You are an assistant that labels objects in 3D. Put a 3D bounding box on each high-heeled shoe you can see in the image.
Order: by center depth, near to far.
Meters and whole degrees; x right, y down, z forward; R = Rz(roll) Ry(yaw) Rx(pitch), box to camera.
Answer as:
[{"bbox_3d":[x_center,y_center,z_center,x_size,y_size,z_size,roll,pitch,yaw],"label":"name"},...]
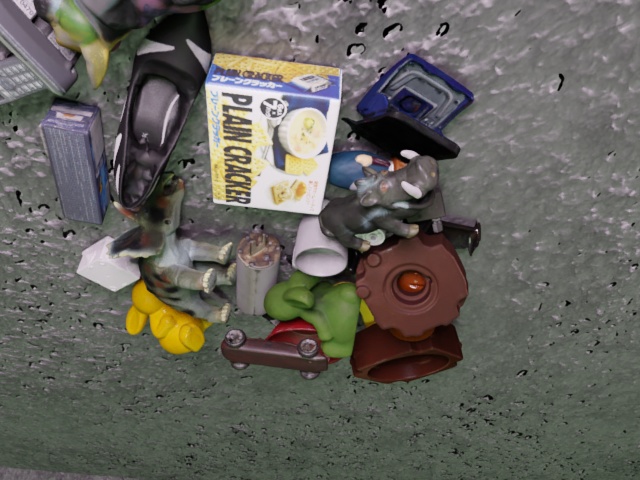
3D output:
[{"bbox_3d":[-0.196,-0.148,0.639,0.086,0.145,0.248,18,143,-19],"label":"high-heeled shoe"}]

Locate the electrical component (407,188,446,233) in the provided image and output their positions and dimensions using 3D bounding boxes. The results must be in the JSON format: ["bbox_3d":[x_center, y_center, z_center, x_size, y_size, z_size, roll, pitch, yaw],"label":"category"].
[{"bbox_3d":[0.154,-0.051,0.809,0.063,0.021,0.093,-11,114,16],"label":"electrical component"}]

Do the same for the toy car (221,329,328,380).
[{"bbox_3d":[-0.084,0.207,0.990,0.202,0.053,0.089,4,132,9],"label":"toy car"}]

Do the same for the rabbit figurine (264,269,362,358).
[{"bbox_3d":[-0.017,0.116,0.920,0.170,0.121,0.159,9,146,5],"label":"rabbit figurine"}]

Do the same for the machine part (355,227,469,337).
[{"bbox_3d":[0.145,0.068,0.847,0.179,0.056,0.179,3,111,9],"label":"machine part"}]

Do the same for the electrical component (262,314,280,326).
[{"bbox_3d":[-0.032,0.145,1.087,0.134,0.058,0.114,-14,142,21],"label":"electrical component"}]

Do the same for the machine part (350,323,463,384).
[{"bbox_3d":[0.177,0.229,1.127,0.201,0.087,0.201,-27,145,32],"label":"machine part"}]

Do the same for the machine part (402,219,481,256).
[{"bbox_3d":[0.195,-0.015,0.868,0.139,0.039,0.084,12,130,-11],"label":"machine part"}]

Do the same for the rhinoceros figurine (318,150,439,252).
[{"bbox_3d":[0.080,-0.053,0.709,0.112,0.073,0.190,31,142,-30],"label":"rhinoceros figurine"}]

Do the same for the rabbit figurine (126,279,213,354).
[{"bbox_3d":[-0.315,0.139,1.085,0.162,0.122,0.173,-11,127,33],"label":"rabbit figurine"}]

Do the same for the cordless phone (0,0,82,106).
[{"bbox_3d":[-0.381,-0.221,0.615,0.184,0.089,0.146,-10,141,24],"label":"cordless phone"}]

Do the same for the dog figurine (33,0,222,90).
[{"bbox_3d":[-0.187,-0.246,0.547,0.191,0.108,0.219,15,146,-19],"label":"dog figurine"}]

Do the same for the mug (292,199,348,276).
[{"bbox_3d":[-0.002,-0.003,0.847,0.081,0.107,0.109,25,142,-24],"label":"mug"}]

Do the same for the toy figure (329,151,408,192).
[{"bbox_3d":[0.090,-0.095,0.760,0.155,0.057,0.064,3,-174,1],"label":"toy figure"}]

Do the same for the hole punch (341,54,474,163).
[{"bbox_3d":[0.113,-0.156,0.666,0.142,0.092,0.116,21,171,-25],"label":"hole punch"}]

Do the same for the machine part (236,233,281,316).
[{"bbox_3d":[-0.113,0.066,0.973,0.079,0.079,0.243,6,143,-3],"label":"machine part"}]

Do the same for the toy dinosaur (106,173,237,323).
[{"bbox_3d":[-0.252,0.059,0.953,0.192,0.131,0.404,15,148,5],"label":"toy dinosaur"}]

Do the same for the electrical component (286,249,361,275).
[{"bbox_3d":[0.003,0.024,0.925,0.119,0.048,0.074,-1,145,36],"label":"electrical component"}]

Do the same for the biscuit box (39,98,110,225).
[{"bbox_3d":[-0.349,-0.106,0.780,0.063,0.059,0.202,10,142,-9],"label":"biscuit box"}]

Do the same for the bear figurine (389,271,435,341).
[{"bbox_3d":[0.166,0.084,0.964,0.120,0.132,0.195,-1,125,4],"label":"bear figurine"}]
